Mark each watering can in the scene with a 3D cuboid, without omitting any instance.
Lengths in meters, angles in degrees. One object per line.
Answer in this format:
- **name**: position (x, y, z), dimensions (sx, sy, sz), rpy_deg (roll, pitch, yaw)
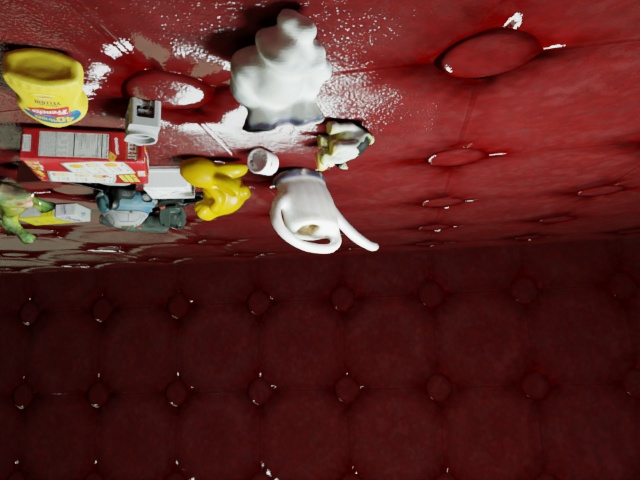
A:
- **watering can**: position (0.004, -0.066, 1.307), dimensions (0.347, 0.228, 0.102), rpy_deg (7, 148, -44)

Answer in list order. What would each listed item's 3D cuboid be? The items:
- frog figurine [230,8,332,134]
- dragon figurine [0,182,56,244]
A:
- **frog figurine**: position (-0.053, -0.235, 0.686), dimensions (0.137, 0.126, 0.155), rpy_deg (5, 134, 3)
- **dragon figurine**: position (-0.755, -0.119, 1.161), dimensions (0.412, 0.124, 0.238), rpy_deg (17, 155, 29)
